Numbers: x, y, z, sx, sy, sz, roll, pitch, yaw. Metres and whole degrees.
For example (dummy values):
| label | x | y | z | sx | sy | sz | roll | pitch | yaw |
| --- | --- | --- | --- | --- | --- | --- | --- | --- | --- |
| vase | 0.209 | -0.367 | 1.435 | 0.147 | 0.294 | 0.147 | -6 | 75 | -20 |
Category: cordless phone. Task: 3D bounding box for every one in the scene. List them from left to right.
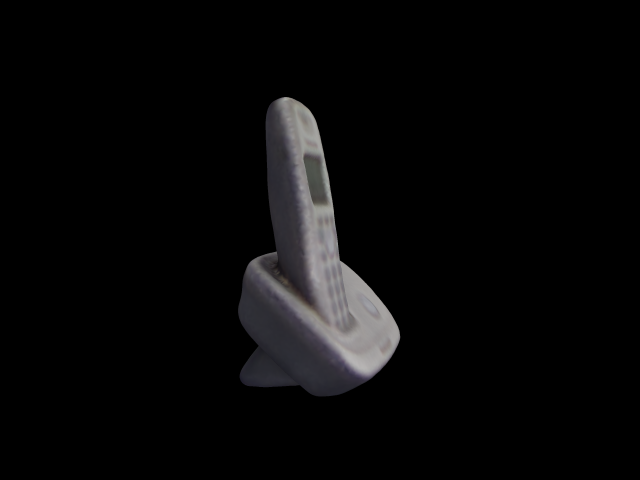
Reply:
| label | x | y | z | sx | sy | sz | roll | pitch | yaw |
| --- | --- | --- | --- | --- | --- | --- | --- | --- | --- |
| cordless phone | 0.004 | 0.001 | 0.400 | 0.094 | 0.185 | 0.148 | 1 | 4 | 16 |
